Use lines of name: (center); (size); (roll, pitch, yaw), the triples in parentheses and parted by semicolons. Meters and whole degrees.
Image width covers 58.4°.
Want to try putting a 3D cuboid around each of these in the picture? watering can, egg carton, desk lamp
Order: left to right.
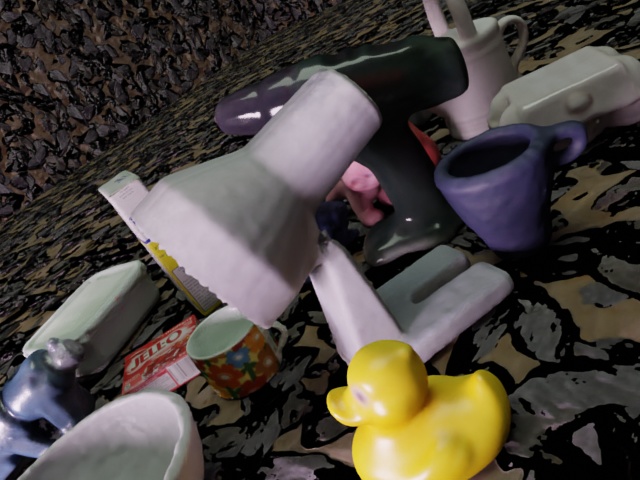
desk lamp: (0.004, 0.002, 0.420); (0.203, 0.214, 0.117); (-36, 25, -11)
watering can: (0.165, -0.224, 0.693); (0.173, 0.194, 0.100); (-38, 26, -16)
egg carton: (0.250, -0.138, 0.584); (0.150, 0.069, 0.107); (-24, 25, 14)

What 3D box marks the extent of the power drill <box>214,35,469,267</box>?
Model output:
power drill: (0.042, -0.082, 0.543); (0.229, 0.209, 0.075); (-22, 26, 18)

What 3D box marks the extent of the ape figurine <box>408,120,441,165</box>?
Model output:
ape figurine: (0.096, -0.110, 0.676); (0.076, 0.092, 0.078); (-22, 26, 18)

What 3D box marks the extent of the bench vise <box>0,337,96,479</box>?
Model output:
bench vise: (-0.335, 0.136, 0.536); (0.208, 0.220, 0.121); (-39, 26, -18)

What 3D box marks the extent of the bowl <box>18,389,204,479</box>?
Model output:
bowl: (-0.141, 0.189, 0.394); (0.167, 0.075, 0.167); (-25, 25, 13)

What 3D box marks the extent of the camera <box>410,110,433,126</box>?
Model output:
camera: (0.105, -0.233, 0.890); (0.142, 0.101, 0.137); (-9, 32, 39)

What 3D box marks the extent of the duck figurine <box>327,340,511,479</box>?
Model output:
duck figurine: (0.054, 0.095, 0.340); (0.104, 0.086, 0.077); (-24, 25, 14)

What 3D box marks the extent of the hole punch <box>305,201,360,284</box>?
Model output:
hole punch: (-0.029, -0.013, 0.631); (0.108, 0.091, 0.101); (-4, 35, 44)

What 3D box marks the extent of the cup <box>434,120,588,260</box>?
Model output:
cup: (0.163, -0.038, 0.461); (0.117, 0.095, 0.091); (-23, 26, 16)

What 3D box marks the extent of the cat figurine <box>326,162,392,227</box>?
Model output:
cat figurine: (0.039, -0.081, 0.654); (0.067, 0.118, 0.127); (-43, 27, -24)
